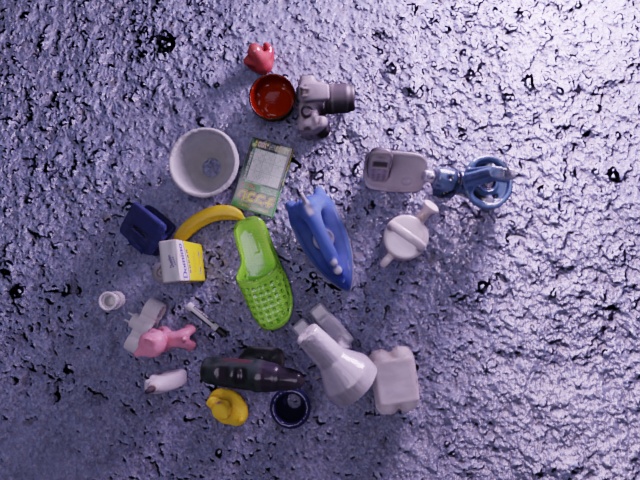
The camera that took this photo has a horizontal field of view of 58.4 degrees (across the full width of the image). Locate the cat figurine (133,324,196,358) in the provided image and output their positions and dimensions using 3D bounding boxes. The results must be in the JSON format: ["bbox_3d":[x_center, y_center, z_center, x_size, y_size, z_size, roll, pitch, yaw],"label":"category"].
[{"bbox_3d":[-0.363,0.236,1.330,0.127,0.118,0.067,-7,86,3],"label":"cat figurine"}]

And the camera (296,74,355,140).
[{"bbox_3d":[0.014,-0.319,1.349,0.136,0.101,0.143,-2,86,4],"label":"camera"}]

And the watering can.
[{"bbox_3d":[0.193,-0.013,1.273,0.101,0.194,0.173,17,88,5],"label":"watering can"}]

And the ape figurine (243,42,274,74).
[{"bbox_3d":[-0.148,-0.442,1.371,0.078,0.092,0.076,-17,86,3],"label":"ape figurine"}]

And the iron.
[{"bbox_3d":[0.012,0.005,1.309,0.118,0.141,0.258,-26,85,2],"label":"iron"}]

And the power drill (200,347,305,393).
[{"bbox_3d":[-0.138,0.287,1.268,0.229,0.208,0.076,2,86,4],"label":"power drill"}]

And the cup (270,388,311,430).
[{"bbox_3d":[-0.061,0.364,1.316,0.091,0.095,0.118,12,87,4],"label":"cup"}]

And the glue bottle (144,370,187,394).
[{"bbox_3d":[-0.361,0.326,1.297,0.078,0.173,0.037,-5,86,4],"label":"glue bottle"}]

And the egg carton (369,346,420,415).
[{"bbox_3d":[0.171,0.322,1.317,0.107,0.069,0.150,-10,86,3],"label":"egg carton"}]

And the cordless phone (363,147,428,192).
[{"bbox_3d":[0.171,-0.166,1.288,0.147,0.185,0.094,2,87,4],"label":"cordless phone"}]

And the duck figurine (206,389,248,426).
[{"bbox_3d":[-0.219,0.394,1.328,0.104,0.086,0.077,36,89,5],"label":"duck figurine"}]

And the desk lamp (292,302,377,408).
[{"bbox_3d":[0.023,0.249,1.258,0.118,0.213,0.203,-43,85,0],"label":"desk lamp"}]

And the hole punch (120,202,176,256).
[{"bbox_3d":[-0.414,-0.023,1.362,0.108,0.091,0.101,37,89,5],"label":"hole punch"}]

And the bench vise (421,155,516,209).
[{"bbox_3d":[0.336,-0.122,1.258,0.207,0.220,0.121,-11,86,3],"label":"bench vise"}]

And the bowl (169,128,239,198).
[{"bbox_3d":[-0.270,-0.179,1.371,0.167,0.075,0.167,0,87,3],"label":"bowl"}]
